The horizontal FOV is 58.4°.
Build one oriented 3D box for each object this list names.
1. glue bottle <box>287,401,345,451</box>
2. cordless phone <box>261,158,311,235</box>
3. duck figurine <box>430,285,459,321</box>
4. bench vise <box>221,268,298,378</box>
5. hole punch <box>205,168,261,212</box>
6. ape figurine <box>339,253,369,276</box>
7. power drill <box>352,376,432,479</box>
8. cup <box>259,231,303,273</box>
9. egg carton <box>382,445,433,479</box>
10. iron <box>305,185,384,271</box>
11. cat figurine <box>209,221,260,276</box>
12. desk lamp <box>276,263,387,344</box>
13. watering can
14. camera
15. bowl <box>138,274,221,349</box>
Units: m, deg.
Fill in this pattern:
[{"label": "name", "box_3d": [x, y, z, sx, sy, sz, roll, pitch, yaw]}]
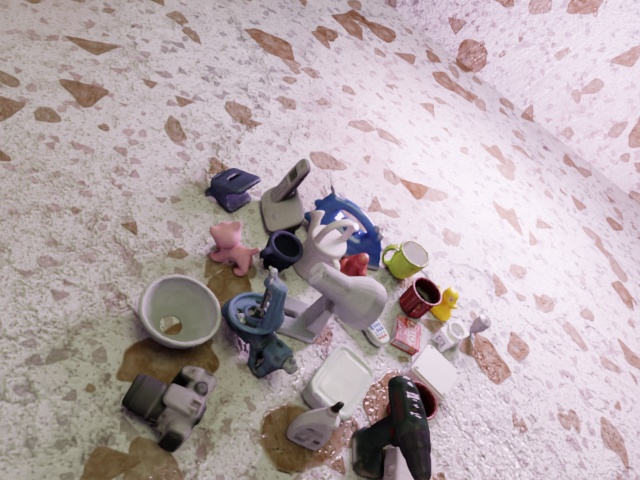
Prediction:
[{"label": "glue bottle", "box_3d": [0.003, 0.355, 1.115, 0.078, 0.173, 0.037, 30, 42, -9]}, {"label": "cordless phone", "box_3d": [-0.074, -0.111, 1.472, 0.094, 0.185, 0.147, 6, 50, -31]}, {"label": "duck figurine", "box_3d": [0.350, 0.163, 1.601, 0.078, 0.086, 0.104, 2, 52, -34]}, {"label": "bench vise", "box_3d": [-0.097, 0.166, 1.180, 0.207, 0.219, 0.122, 40, 41, 3]}, {"label": "hole punch", "box_3d": [-0.222, -0.142, 1.467, 0.101, 0.091, 0.109, 42, 41, 5]}, {"label": "ape figurine", "box_3d": [0.095, 0.066, 1.503, 0.078, 0.092, 0.076, 45, 42, 8]}, {"label": "power drill", "box_3d": [0.147, 0.400, 1.150, 0.076, 0.208, 0.229, 20, 44, -19]}, {"label": "cup", "box_3d": [-0.108, 0.042, 1.379, 0.118, 0.095, 0.091, -16, 63, -43]}, {"label": "egg carton", "box_3d": [0.178, 0.499, 1.188, 0.107, 0.069, 0.150, 27, 42, -12]}, {"label": "iron", "box_3d": [0.090, -0.034, 1.553, 0.258, 0.141, 0.119, 37, 41, -1]}, {"label": "cat figurine", "box_3d": [-0.200, 0.008, 1.328, 0.128, 0.117, 0.067, 30, 42, -8]}, {"label": "desk lamp", "box_3d": [0.015, 0.143, 1.285, 0.204, 0.213, 0.118, 21, 44, -18]}, {"label": "watering can", "box_3d": [0.011, 0.005, 1.421, 0.101, 0.193, 0.172, -26, 70, -46]}, {"label": "camera", "box_3d": [-0.274, 0.283, 1.039, 0.137, 0.100, 0.143, 31, 42, -8]}, {"label": "bowl", "box_3d": [-0.290, 0.157, 1.162, 0.168, 0.074, 0.167, 20, 44, -20]}]
